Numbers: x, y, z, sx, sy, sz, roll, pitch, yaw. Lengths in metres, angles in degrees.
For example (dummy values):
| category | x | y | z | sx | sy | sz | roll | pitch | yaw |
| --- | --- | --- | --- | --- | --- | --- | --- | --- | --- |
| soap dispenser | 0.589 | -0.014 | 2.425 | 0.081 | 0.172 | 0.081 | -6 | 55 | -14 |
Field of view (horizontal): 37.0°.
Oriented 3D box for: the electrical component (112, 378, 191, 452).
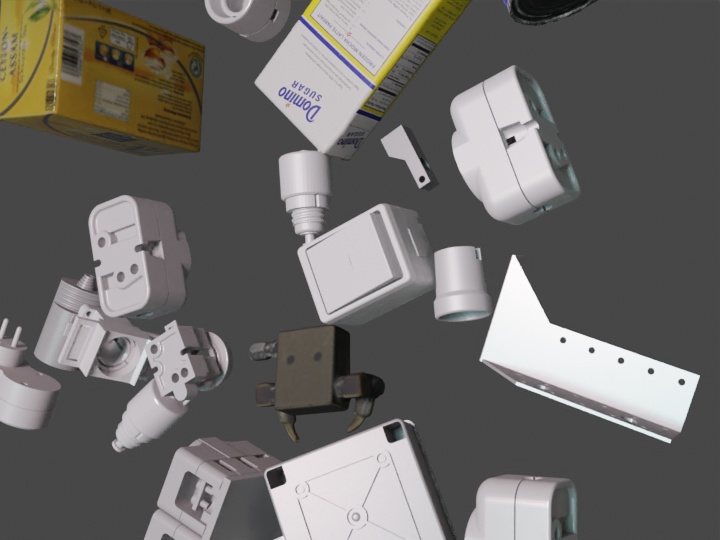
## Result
| category | x | y | z | sx | sy | sz | roll | pitch | yaw |
| --- | --- | --- | --- | --- | --- | --- | --- | --- | --- |
| electrical component | -0.176 | 0.123 | 0.887 | 0.078 | 0.040 | 0.040 | -43 | 67 | 20 |

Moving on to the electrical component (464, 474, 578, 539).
| category | x | y | z | sx | sy | sz | roll | pitch | yaw |
| --- | --- | --- | --- | --- | --- | --- | --- | --- | --- |
| electrical component | 0.107 | 0.185 | 0.709 | 0.059 | 0.054 | 0.095 | -2 | 85 | 30 |

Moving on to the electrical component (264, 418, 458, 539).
| category | x | y | z | sx | sy | sz | roll | pitch | yaw |
| --- | --- | --- | --- | --- | --- | --- | --- | --- | --- |
| electrical component | 0.003 | 0.172 | 0.752 | 0.109 | 0.056 | 0.108 | -22 | 74 | 7 |

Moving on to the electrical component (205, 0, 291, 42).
| category | x | y | z | sx | sy | sz | roll | pitch | yaw |
| --- | --- | --- | --- | --- | --- | --- | --- | --- | --- |
| electrical component | -0.091 | -0.216 | 0.863 | 0.055 | 0.047 | 0.055 | -3 | 84 | 30 |

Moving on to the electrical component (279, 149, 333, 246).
| category | x | y | z | sx | sy | sz | roll | pitch | yaw |
| --- | --- | --- | --- | --- | --- | --- | --- | --- | --- |
| electrical component | -0.040 | -0.056 | 0.824 | 0.040 | 0.040 | 0.078 | -8 | 82 | 30 |

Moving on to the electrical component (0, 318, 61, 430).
| category | x | y | z | sx | sy | sz | roll | pitch | yaw |
| --- | --- | --- | --- | --- | --- | --- | --- | --- | --- |
| electrical component | -0.324 | 0.081 | 0.971 | 0.138 | 0.052 | 0.073 | 25 | 98 | 29 |

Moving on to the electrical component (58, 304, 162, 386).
| category | x | y | z | sx | sy | sz | roll | pitch | yaw |
| --- | --- | --- | --- | --- | --- | --- | --- | --- | --- |
| electrical component | -0.211 | 0.060 | 0.898 | 0.064 | 0.081 | 0.042 | 38 | 106 | 50 |

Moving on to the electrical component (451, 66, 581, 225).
| category | x | y | z | sx | sy | sz | roll | pitch | yaw |
| --- | --- | --- | --- | --- | --- | --- | --- | --- | --- |
| electrical component | 0.102 | -0.082 | 0.734 | 0.059 | 0.054 | 0.095 | -26 | 73 | 26 |

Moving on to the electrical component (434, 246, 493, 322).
| category | x | y | z | sx | sy | sz | roll | pitch | yaw |
| --- | --- | --- | --- | --- | --- | --- | --- | --- | --- |
| electrical component | 0.071 | 0.010 | 0.754 | 0.040 | 0.040 | 0.046 | -12 | 74 | 29 |

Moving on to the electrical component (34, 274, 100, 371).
| category | x | y | z | sx | sy | sz | roll | pitch | yaw |
| --- | --- | --- | --- | --- | --- | --- | --- | --- | --- |
| electrical component | -0.249 | 0.042 | 0.935 | 0.043 | 0.043 | 0.081 | 28 | 100 | 29 |

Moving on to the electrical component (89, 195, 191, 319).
| category | x | y | z | sx | sy | sz | roll | pitch | yaw |
| --- | --- | --- | --- | --- | --- | --- | --- | --- | --- |
| electrical component | -0.180 | -0.009 | 0.890 | 0.054 | 0.059 | 0.095 | -17 | 77 | 28 |

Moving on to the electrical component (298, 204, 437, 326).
| category | x | y | z | sx | sy | sz | roll | pitch | yaw |
| --- | --- | --- | --- | --- | --- | --- | --- | --- | --- |
| electrical component | 0.000 | 0.000 | 0.783 | 0.096 | 0.061 | 0.061 | -27 | 73 | 26 |

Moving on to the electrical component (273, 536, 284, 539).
| category | x | y | z | sx | sy | sz | roll | pitch | yaw |
| --- | --- | --- | --- | --- | --- | --- | --- | --- | --- |
| electrical component | -0.037 | 0.235 | 0.795 | 0.043 | 0.043 | 0.081 | -27 | 73 | 26 |

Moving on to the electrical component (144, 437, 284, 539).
| category | x | y | z | sx | sy | sz | roll | pitch | yaw |
| --- | --- | --- | --- | --- | --- | --- | --- | --- | --- |
| electrical component | -0.119 | 0.209 | 0.818 | 0.062 | 0.089 | 0.150 | 25 | 98 | 30 |

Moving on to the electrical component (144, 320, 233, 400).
| category | x | y | z | sx | sy | sz | roll | pitch | yaw |
| --- | --- | --- | --- | --- | --- | --- | --- | --- | --- |
| electrical component | -0.134 | 0.073 | 0.858 | 0.048 | 0.055 | 0.066 | -32 | 71 | 24 |
